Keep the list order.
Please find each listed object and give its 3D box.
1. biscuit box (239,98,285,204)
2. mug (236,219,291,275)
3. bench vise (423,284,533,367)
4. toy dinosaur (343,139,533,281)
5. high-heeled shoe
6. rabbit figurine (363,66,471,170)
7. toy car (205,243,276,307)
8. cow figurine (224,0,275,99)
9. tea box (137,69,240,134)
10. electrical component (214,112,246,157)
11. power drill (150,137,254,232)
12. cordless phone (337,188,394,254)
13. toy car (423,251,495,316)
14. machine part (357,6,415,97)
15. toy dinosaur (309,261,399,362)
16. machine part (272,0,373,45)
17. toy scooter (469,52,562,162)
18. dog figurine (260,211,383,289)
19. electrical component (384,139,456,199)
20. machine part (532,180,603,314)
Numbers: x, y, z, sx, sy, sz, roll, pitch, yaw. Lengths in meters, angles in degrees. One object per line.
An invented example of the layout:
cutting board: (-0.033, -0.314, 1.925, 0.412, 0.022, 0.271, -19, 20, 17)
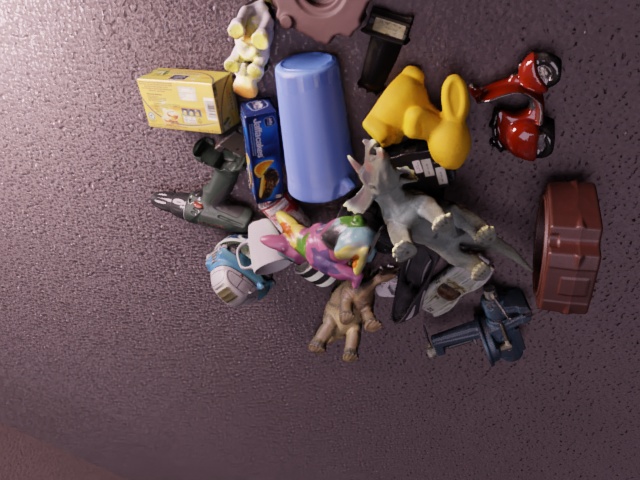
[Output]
biscuit box: (-0.109, -0.166, 1.018, 0.063, 0.059, 0.202, -13, 134, -12)
mug: (-0.125, 0.015, 1.148, 0.110, 0.107, 0.080, -18, 161, 3)
bench vise: (0.345, 0.200, 1.181, 0.241, 0.129, 0.223, -20, 134, 15)
toy dinosaur: (0.198, -0.036, 0.945, 0.404, 0.192, 0.131, 23, 116, -36)
high-heeled shoe: (0.188, 0.057, 1.085, 0.086, 0.145, 0.248, 26, 144, 31)
rabbit figurine: (0.184, -0.195, 0.893, 0.173, 0.122, 0.162, 43, 103, 12)
toy car: (-0.182, 0.090, 1.180, 0.109, 0.103, 0.161, -31, 118, 34)
cow figurine: (-0.116, -0.323, 0.910, 0.068, 0.098, 0.167, 18, 151, -5)
tea box: (-0.241, -0.256, 0.988, 0.170, 0.068, 0.098, 13, 128, 23)
electrical component: (-0.161, -0.207, 1.048, 0.078, 0.045, 0.102, 17, 143, -37)
power drill: (-0.244, -0.109, 1.132, 0.232, 0.086, 0.207, 21, 129, -3)
cordless phone: (0.092, -0.011, 1.126, 0.146, 0.089, 0.184, 28, 143, -8)
toy car: (0.287, 0.095, 1.157, 0.073, 0.056, 0.201, 32, 132, -11)
machine part: (0.100, -0.307, 0.883, 0.084, 0.039, 0.138, 11, 131, -3)
toy dinosaur: (0.056, 0.165, 1.190, 0.105, 0.198, 0.471, 26, 140, -9)
machine part: (0.004, -0.393, 0.825, 0.179, 0.056, 0.179, 8, 131, 9)
toy scooter: (0.313, -0.210, 0.874, 0.135, 0.075, 0.183, 0, 127, 17)
dog figurine: (-0.002, -0.003, 1.029, 0.219, 0.108, 0.191, 20, 148, 10)
electrical component: (0.182, -0.128, 0.998, 0.134, 0.058, 0.114, -6, 130, 21)
machine part: (0.428, 0.013, 0.945, 0.087, 0.201, 0.200, 5, 131, 18)
